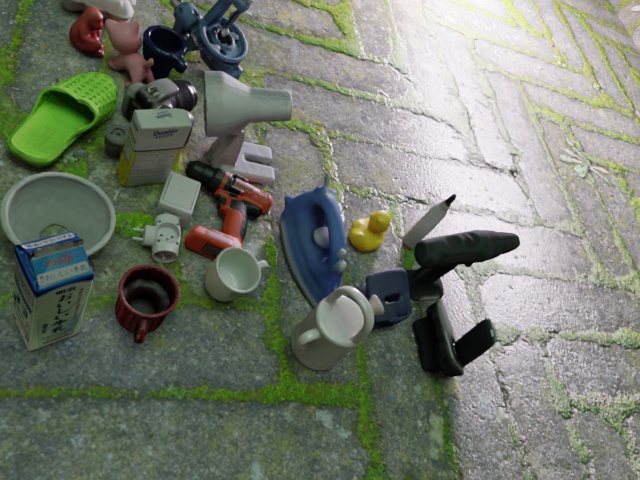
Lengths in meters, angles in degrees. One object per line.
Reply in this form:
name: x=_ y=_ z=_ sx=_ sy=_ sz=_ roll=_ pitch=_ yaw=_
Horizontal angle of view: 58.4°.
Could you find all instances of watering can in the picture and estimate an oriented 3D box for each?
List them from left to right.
watering can: x=0.036 y=0.142 z=0.996 sx=0.101 sy=0.193 sz=0.173 roll=42 pitch=48 yaw=2

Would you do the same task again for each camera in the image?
camera: x=-0.298 y=-0.267 z=1.146 sx=0.143 sy=0.100 sz=0.137 roll=45 pitch=48 yaw=4

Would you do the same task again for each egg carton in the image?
egg carton: x=-0.479 y=-0.530 z=1.243 sx=0.151 sy=0.069 sz=0.107 roll=13 pitch=53 yaw=-23

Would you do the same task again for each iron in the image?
iron: x=0.010 y=0.004 z=1.112 sx=0.119 sy=0.141 sz=0.258 roll=2 pitch=58 yaw=-29

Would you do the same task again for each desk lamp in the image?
desk lamp: x=-0.153 y=-0.224 z=1.125 sx=0.204 sy=0.213 sz=0.118 roll=7 pitch=56 yaw=-27

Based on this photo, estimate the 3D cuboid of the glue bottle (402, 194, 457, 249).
glue bottle: x=0.249 y=-0.050 z=1.269 sx=0.037 sy=0.173 sz=0.078 roll=42 pitch=48 yaw=2

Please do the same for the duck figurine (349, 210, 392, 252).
duck figurine: x=0.116 y=-0.028 z=1.234 sx=0.077 sy=0.086 sz=0.105 roll=47 pitch=48 yaw=7

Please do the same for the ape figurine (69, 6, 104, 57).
ape figurine: x=-0.466 y=-0.432 z=1.167 sx=0.076 sy=0.092 sz=0.078 roll=23 pitch=50 yaw=-15

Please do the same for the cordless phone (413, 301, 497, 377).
cordless phone: x=0.275 y=0.176 z=1.119 sx=0.094 sy=0.184 sz=0.147 roll=4 pitch=57 yaw=-28

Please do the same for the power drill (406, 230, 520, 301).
power drill: x=0.273 y=0.046 z=1.192 sx=0.230 sy=0.208 sz=0.075 roll=-2 pitch=60 yaw=-31

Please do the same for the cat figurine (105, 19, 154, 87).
cat figurine: x=-0.384 y=-0.388 z=1.168 sx=0.128 sy=0.117 sz=0.067 roll=48 pitch=48 yaw=7

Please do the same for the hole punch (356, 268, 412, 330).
hole punch: x=0.132 y=0.117 z=1.140 sx=0.109 sy=0.091 sz=0.101 roll=-9 pitch=64 yaw=-34

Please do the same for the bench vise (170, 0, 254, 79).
bench vise: x=-0.237 y=-0.471 z=1.243 sx=0.208 sy=0.219 sz=0.121 roll=26 pitch=49 yaw=-12

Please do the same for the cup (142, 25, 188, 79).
cup: x=-0.327 y=-0.379 z=1.211 sx=0.092 sy=0.094 sz=0.117 roll=-32 pitch=78 yaw=-41

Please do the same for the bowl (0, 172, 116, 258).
bowl: x=-0.421 y=-0.024 z=0.923 sx=0.168 sy=0.074 sz=0.167 roll=16 pitch=52 yaw=-21
